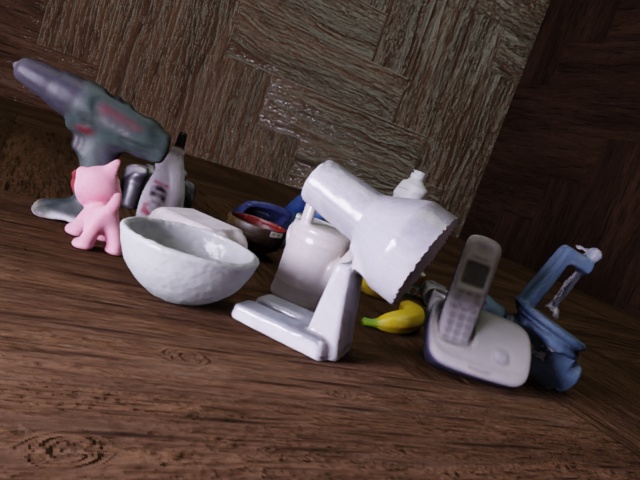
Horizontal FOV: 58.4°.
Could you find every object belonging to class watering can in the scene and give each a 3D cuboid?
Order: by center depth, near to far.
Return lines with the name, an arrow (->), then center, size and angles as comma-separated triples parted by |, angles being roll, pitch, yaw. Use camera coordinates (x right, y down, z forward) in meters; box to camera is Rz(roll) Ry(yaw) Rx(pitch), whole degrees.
watering can -> 0.009, 0.003, 0.844 | 0.172, 0.194, 0.101 | 24, 9, 28

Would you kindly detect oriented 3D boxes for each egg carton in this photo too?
egg carton -> -0.184, 0.000, 0.858 | 0.150, 0.069, 0.107 | 22, 9, 19

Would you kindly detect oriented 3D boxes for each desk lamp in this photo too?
desk lamp -> 0.030, 0.028, 0.663 | 0.202, 0.213, 0.118 | 22, 9, 18

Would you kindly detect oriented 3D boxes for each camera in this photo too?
camera -> -0.301, -0.095, 1.095 | 0.144, 0.101, 0.136 | 15, 9, -27

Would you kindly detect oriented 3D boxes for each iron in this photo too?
iron -> -0.022, -0.043, 1.259 | 0.119, 0.141, 0.258 | 17, 9, -16

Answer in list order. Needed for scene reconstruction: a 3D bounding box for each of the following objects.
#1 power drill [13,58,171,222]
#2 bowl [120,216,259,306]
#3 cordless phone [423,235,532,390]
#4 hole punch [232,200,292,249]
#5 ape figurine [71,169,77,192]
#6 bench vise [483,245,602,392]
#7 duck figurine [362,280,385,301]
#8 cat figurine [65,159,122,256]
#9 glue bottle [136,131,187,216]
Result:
power drill -> -0.348, -0.130, 0.843 | 0.230, 0.208, 0.075 | 15, 9, -25
bowl -> -0.161, 0.032, 0.680 | 0.167, 0.075, 0.167 | 19, 8, -3
cordless phone -> 0.228, 0.096, 0.773 | 0.147, 0.185, 0.094 | 19, 8, -4
hole punch -> -0.127, -0.041, 1.180 | 0.109, 0.091, 0.100 | 15, 9, -28
ape figurine -> -0.405, -0.117, 1.033 | 0.078, 0.092, 0.076 | 19, 8, -5
bench vise -> 0.312, 0.097, 0.836 | 0.208, 0.220, 0.121 | 17, 9, -15
duck figurine -> 0.110, 0.059, 1.091 | 0.078, 0.086, 0.104 | 16, 9, -23
cat figurine -> -0.298, -0.054, 0.780 | 0.067, 0.118, 0.127 | 13, 11, -38
glue bottle -> -0.266, -0.107, 1.006 | 0.078, 0.173, 0.037 | 22, 9, 16
